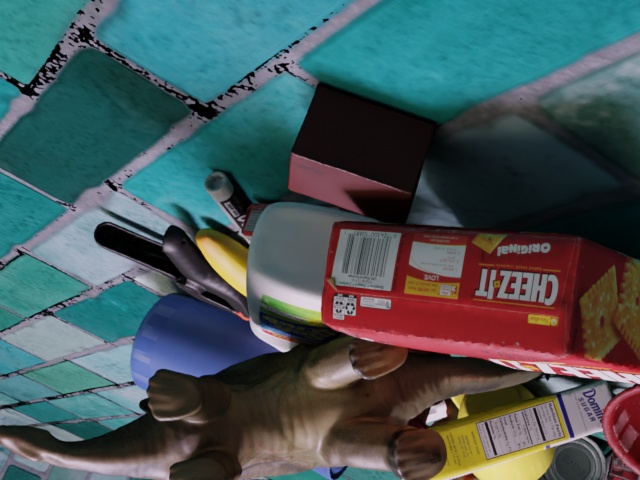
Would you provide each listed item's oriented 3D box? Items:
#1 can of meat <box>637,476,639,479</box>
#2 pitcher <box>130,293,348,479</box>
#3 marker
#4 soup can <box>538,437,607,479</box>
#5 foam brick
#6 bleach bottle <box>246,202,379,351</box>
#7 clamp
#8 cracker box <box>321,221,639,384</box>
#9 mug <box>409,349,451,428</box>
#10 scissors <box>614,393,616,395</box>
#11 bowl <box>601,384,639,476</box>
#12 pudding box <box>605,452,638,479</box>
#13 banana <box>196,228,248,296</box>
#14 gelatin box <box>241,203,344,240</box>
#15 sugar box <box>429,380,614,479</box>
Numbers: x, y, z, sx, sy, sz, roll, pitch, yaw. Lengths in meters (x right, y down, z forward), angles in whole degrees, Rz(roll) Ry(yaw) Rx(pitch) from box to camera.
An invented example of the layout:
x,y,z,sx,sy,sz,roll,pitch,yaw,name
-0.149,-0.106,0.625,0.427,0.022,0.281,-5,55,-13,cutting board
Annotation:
x,y,z,sx,sy,sz,roll,pitch,yaw,name
0.343,0.252,1.004,0.102,0.057,0.084,19,131,8,can of meat
-0.064,0.144,1.097,0.243,0.144,0.149,19,124,18,pitcher
-0.061,-0.016,0.853,0.020,0.020,0.121,11,156,25,marker
0.250,0.241,1.097,0.068,0.068,0.102,19,158,9,soup can
0.025,-0.050,0.646,0.078,0.051,0.053,20,158,5,foam brick
-0.005,0.047,0.813,0.102,0.068,0.251,14,162,2,bleach bottle
-0.113,0.027,0.977,0.171,0.039,0.120,29,167,-32,clamp
0.129,0.044,0.660,0.164,0.072,0.213,4,171,39,cracker box
0.075,0.122,0.963,0.093,0.081,0.117,35,156,-29,mug
0.297,0.181,0.879,0.096,0.016,0.202,47,174,-24,scissors
0.298,0.139,0.798,0.162,0.055,0.162,22,145,16,bowl
0.330,0.259,1.105,0.090,0.039,0.113,18,156,8,pudding box
-0.022,0.044,0.939,0.197,0.037,0.070,23,142,-6,banana
-0.006,0.001,0.828,0.089,0.030,0.073,3,154,36,gelatin box
0.155,0.161,0.893,0.176,0.048,0.093,-19,170,0,sugar box
